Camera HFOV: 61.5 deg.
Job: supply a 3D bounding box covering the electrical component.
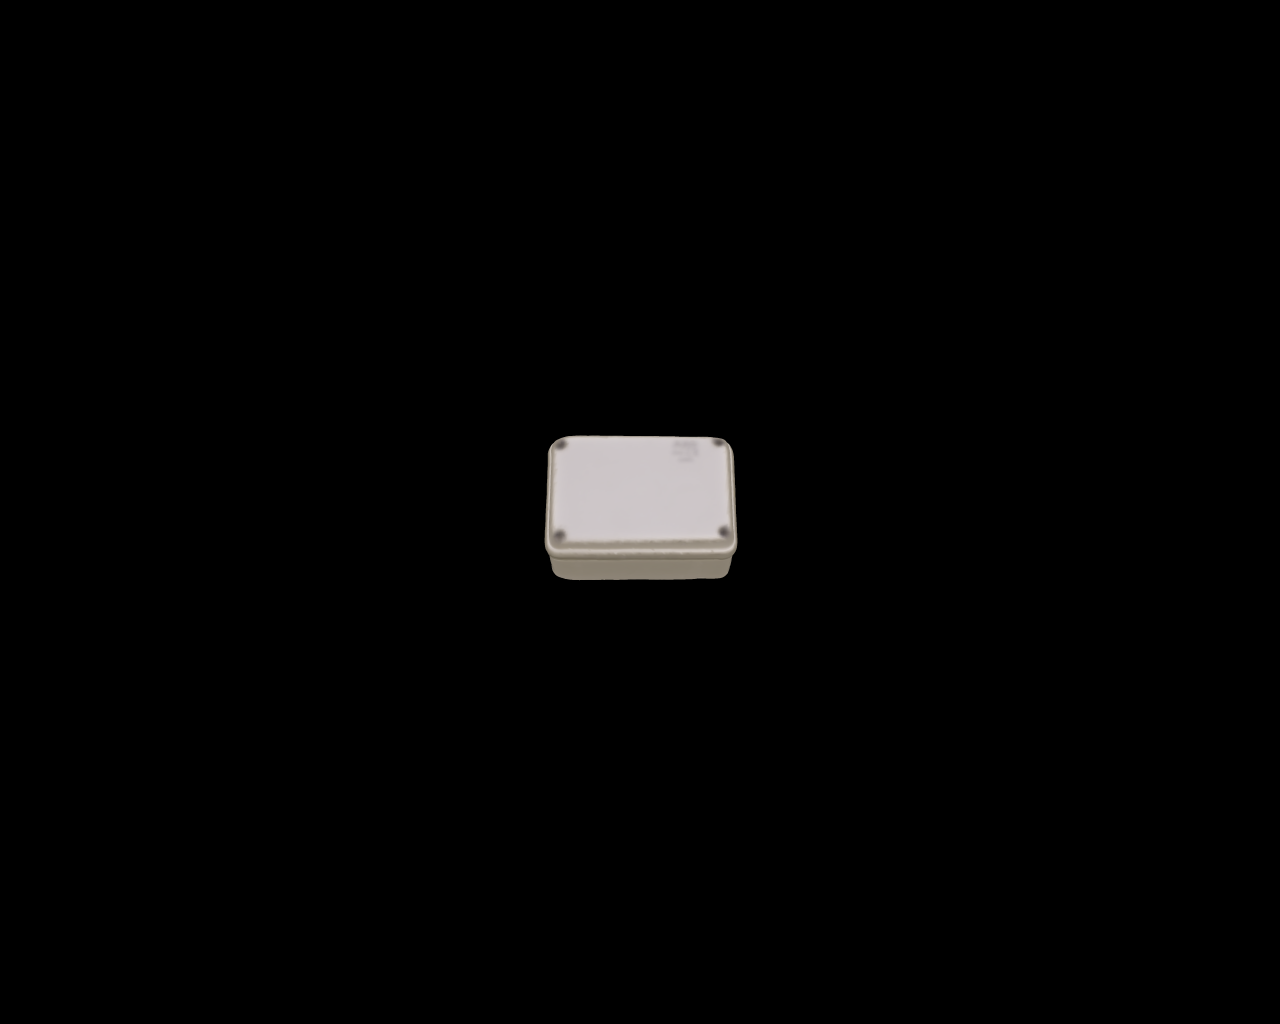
[{"bbox_3d":[0.001,-0.003,0.650,0.113,0.078,0.057,0,-25,0],"label":"electrical component"}]
